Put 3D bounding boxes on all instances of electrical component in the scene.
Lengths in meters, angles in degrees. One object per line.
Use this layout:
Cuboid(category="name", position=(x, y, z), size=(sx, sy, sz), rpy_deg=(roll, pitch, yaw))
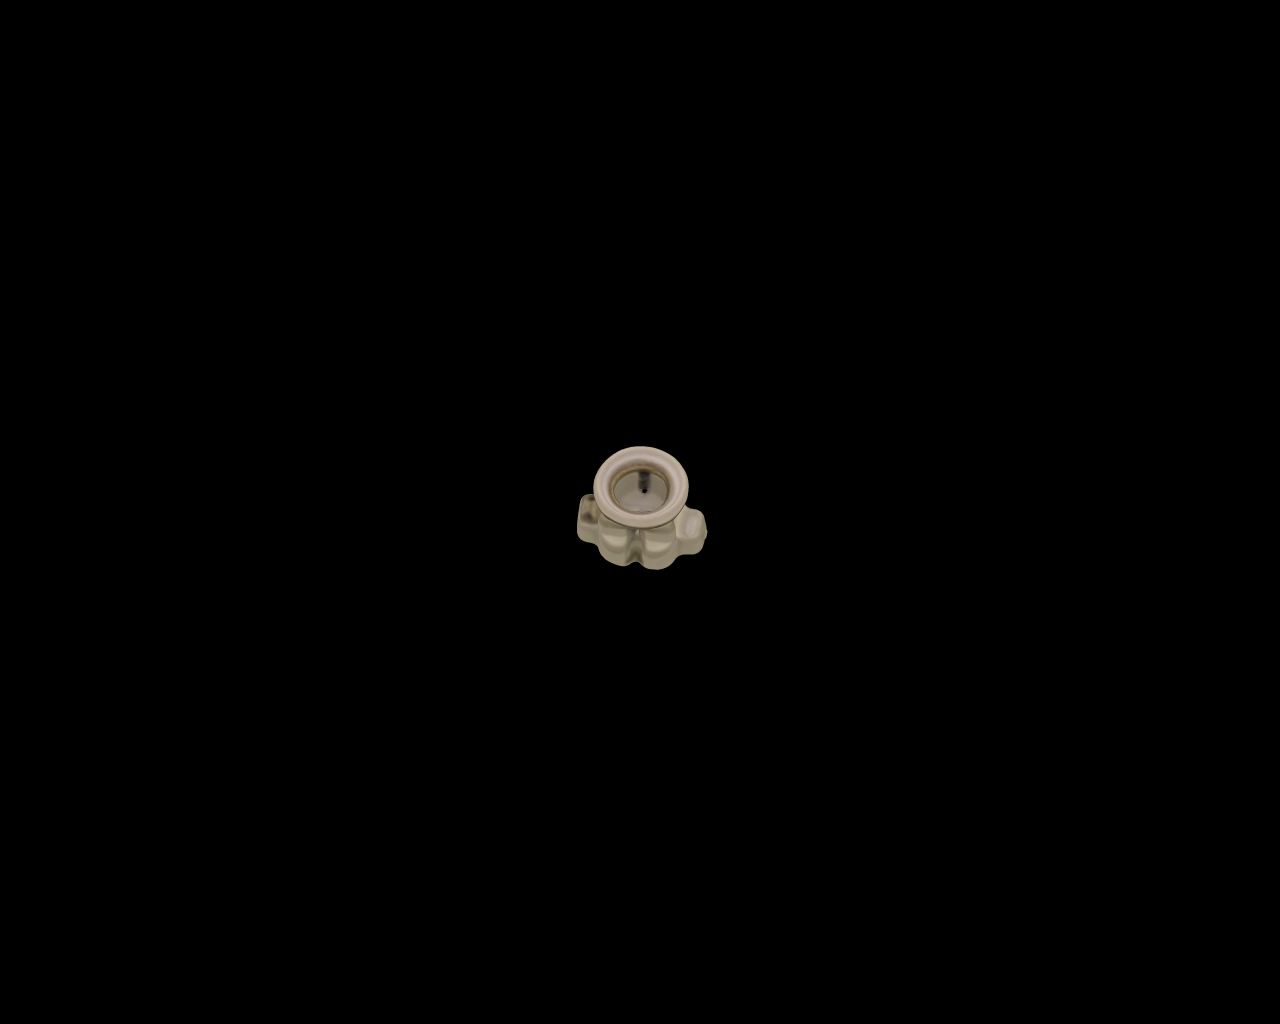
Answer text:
Cuboid(category="electrical component", position=(0.001, -0.003, 0.650), size=(0.078, 0.058, 0.056), rpy_deg=(8, -33, 5))
